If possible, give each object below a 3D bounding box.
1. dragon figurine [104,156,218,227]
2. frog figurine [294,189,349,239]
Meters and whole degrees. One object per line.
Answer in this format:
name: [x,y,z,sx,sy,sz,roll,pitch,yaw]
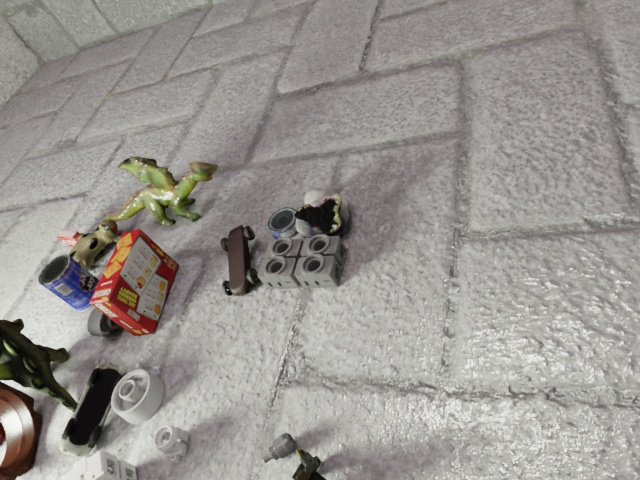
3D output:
dragon figurine: [-0.480,-0.151,1.469,0.410,0.237,0.125,-8,47,7]
frog figurine: [0.004,-0.063,1.251,0.137,0.122,0.160,-41,7,3]
